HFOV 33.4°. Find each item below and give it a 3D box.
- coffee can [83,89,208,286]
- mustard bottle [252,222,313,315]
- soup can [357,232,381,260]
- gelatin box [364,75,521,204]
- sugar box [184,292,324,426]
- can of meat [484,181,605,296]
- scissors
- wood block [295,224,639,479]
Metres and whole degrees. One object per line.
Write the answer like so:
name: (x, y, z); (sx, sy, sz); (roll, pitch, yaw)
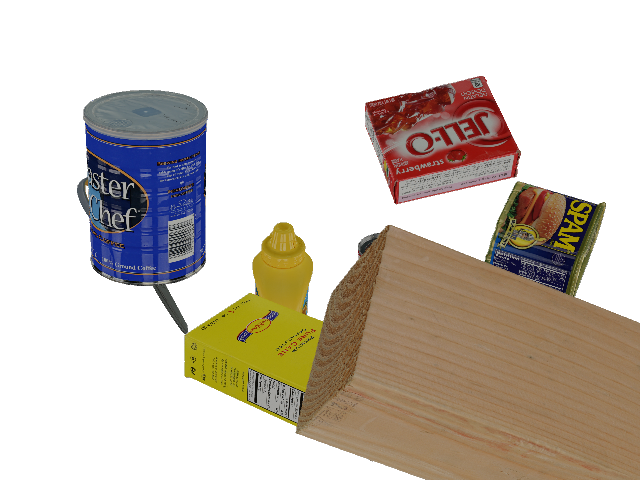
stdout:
coffee can: (-0.148, -0.046, 0.916); (0.103, 0.140, 0.103); (3, 27, -2)
mustard bottle: (-0.038, 0.064, 1.038); (0.058, 0.192, 0.096); (3, 38, -1)
soup can: (0.077, 0.051, 1.276); (0.068, 0.102, 0.068); (0, 31, 0)
gelatin box: (0.082, -0.069, 0.726); (0.089, 0.073, 0.030); (-13, -35, -5)
sugar box: (-0.010, 0.101, 0.832); (0.176, 0.048, 0.093); (17, 29, 27)
can of meat: (0.204, -0.002, 0.973); (0.084, 0.057, 0.102); (18, 47, 17)
scissors: (-0.194, 0.003, 1.196); (0.016, 0.201, 0.096); (-27, 20, 35)
wood block: (0.104, 0.083, 0.559); (0.206, 0.090, 0.090); (21, -33, -10)
